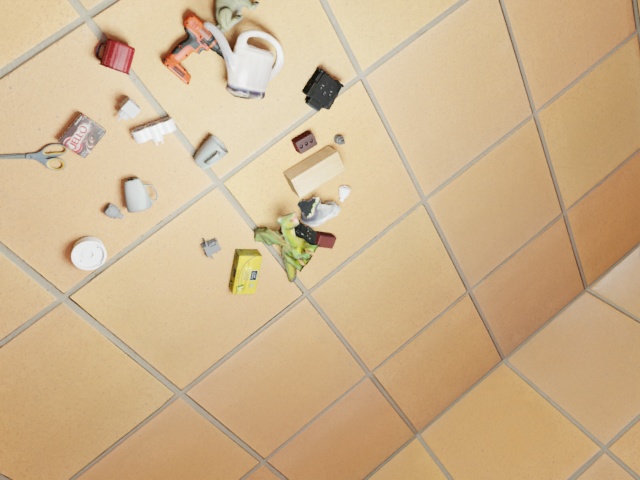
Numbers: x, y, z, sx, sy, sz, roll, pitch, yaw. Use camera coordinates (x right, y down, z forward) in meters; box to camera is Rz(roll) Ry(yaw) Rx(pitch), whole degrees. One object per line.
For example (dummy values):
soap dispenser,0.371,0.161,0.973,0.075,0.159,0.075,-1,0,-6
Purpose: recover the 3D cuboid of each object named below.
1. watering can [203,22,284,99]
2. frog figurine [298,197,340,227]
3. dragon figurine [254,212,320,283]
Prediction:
watering can,-0.252,-0.571,1.660,0.349,0.105,0.221,-7,118,-50
frog figurine,0.006,-0.102,2.035,0.135,0.125,0.158,-33,142,32
dragon figurine,-0.145,0.026,1.992,0.243,0.402,0.125,33,51,-1
